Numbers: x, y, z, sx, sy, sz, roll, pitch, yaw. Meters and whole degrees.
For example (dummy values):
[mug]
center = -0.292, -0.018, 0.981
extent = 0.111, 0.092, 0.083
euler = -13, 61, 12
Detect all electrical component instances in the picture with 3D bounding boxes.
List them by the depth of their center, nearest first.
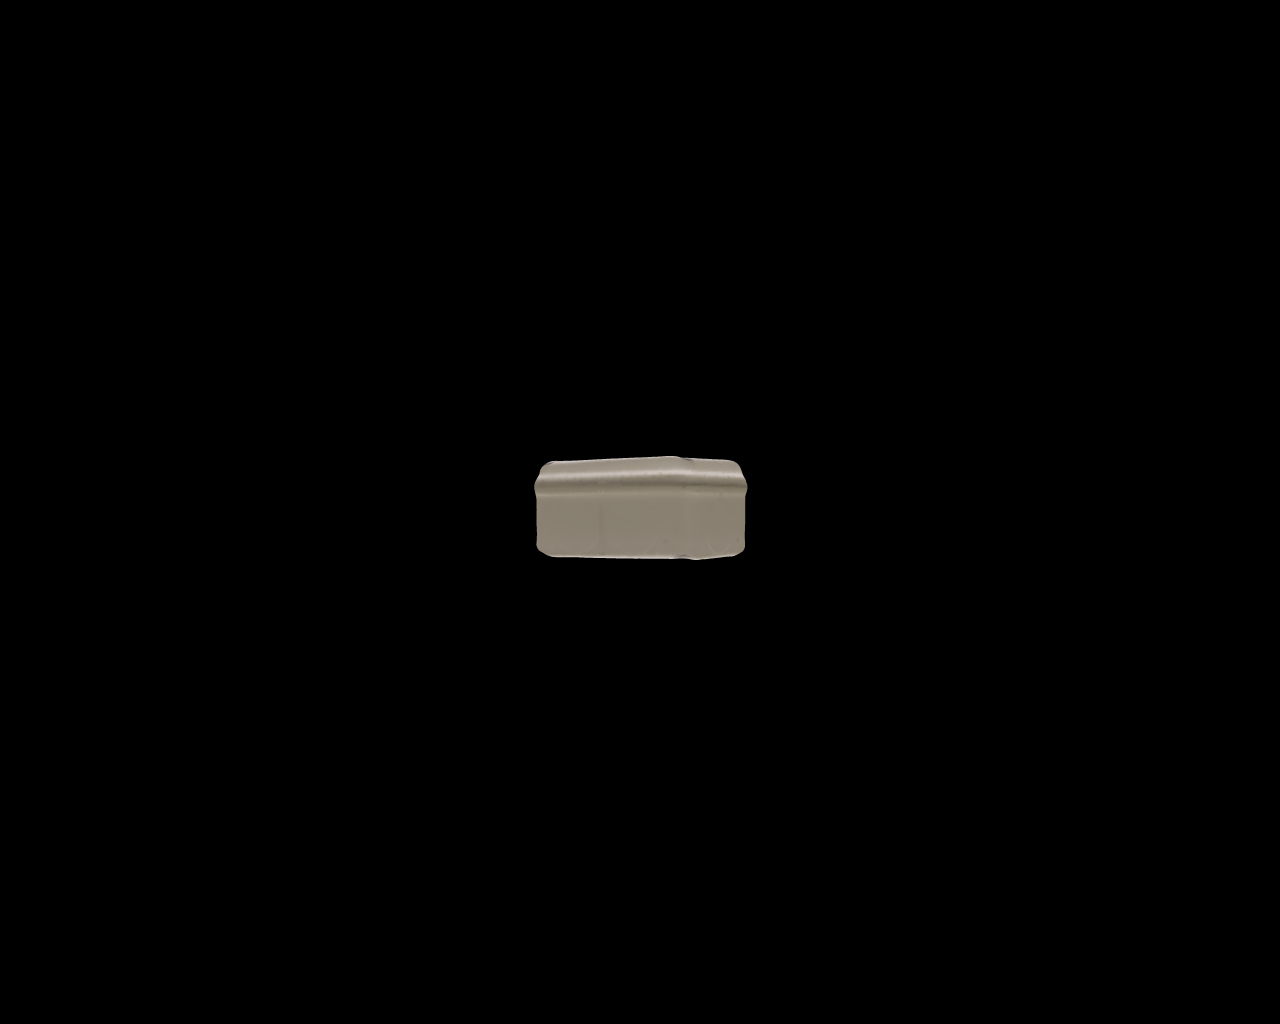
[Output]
[electrical component]
center = 0.001, -0.003, 0.650
extent = 0.113, 0.057, 0.078
euler = 0, 0, 32
